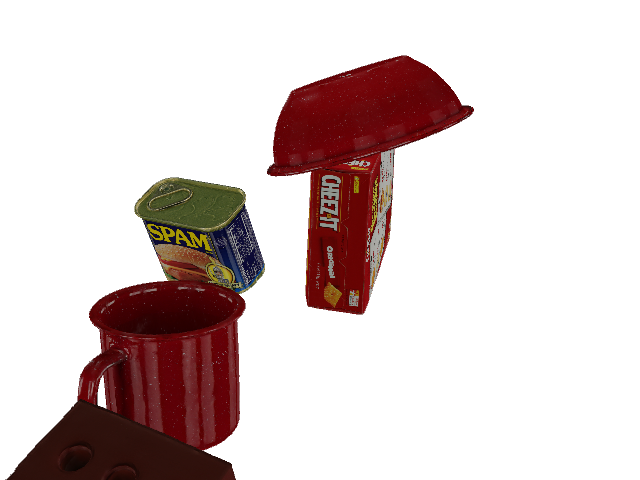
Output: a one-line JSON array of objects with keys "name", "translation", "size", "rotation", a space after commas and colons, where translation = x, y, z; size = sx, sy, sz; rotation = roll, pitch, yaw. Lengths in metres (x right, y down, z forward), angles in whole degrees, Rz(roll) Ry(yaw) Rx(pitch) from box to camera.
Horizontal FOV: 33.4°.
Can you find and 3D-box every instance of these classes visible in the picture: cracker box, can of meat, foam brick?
[{"name": "cracker box", "translation": [0.036, -0.037, 1.203], "size": [0.072, 0.164, 0.213], "rotation": [6, 23, 9]}, {"name": "can of meat", "translation": [-0.105, -0.002, 0.951], "size": [0.102, 0.084, 0.057], "rotation": [11, 45, 30]}, {"name": "foam brick", "translation": [-0.077, 0.110, 0.426], "size": [0.078, 0.051, 0.052], "rotation": [17, 44, 23]}]

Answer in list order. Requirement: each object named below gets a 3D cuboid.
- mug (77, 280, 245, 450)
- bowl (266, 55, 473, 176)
[{"name": "mug", "translation": [-0.098, 0.081, 0.642], "size": [0.093, 0.081, 0.117], "rotation": [11, 22, 32]}, {"name": "bowl", "translation": [0.029, -0.099, 0.797], "size": [0.162, 0.055, 0.162], "rotation": [-17, 10, 3]}]
